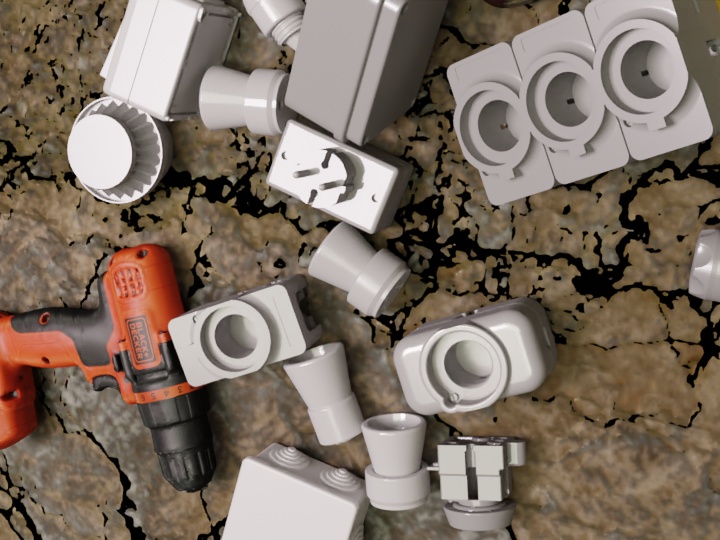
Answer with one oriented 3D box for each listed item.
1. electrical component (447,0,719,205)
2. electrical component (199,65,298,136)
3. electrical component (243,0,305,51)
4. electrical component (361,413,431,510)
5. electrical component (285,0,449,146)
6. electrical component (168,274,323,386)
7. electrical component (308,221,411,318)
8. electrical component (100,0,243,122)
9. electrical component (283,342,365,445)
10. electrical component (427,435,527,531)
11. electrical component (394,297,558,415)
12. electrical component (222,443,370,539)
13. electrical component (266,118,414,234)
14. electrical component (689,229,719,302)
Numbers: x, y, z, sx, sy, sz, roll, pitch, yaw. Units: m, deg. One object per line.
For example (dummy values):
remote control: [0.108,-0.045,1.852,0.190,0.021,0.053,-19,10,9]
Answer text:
electrical component: [0.131,-0.101,0.619,0.150,0.062,0.089,-16,93,44]
electrical component: [-0.075,-0.114,0.728,0.055,0.045,0.045,8,102,18]
electrical component: [-0.049,-0.165,0.716,0.035,0.035,0.061,-35,89,21]
electrical component: [0.025,0.130,0.734,0.045,0.045,0.055,-1,100,20]
electrical component: [0.006,-0.142,0.659,0.057,0.078,0.113,32,134,15]
electrical component: [-0.080,0.042,0.745,0.089,0.056,0.050,-18,94,15]
electrical component: [0.000,0.000,0.721,0.055,0.045,0.045,36,109,10]
electrical component: [-0.128,-0.156,0.731,0.061,0.062,0.096,25,107,14]
electrical component: [-0.022,0.088,0.746,0.044,0.044,0.065,-17,98,21]
electrical component: [0.079,0.141,0.717,0.066,0.048,0.055,-3,91,20]
electrical component: [0.074,0.057,0.696,0.095,0.059,0.053,-16,93,21]
electrical component: [-0.045,0.180,0.766,0.100,0.048,0.099,20,105,16]
electrical component: [-0.020,-0.061,0.701,0.083,0.076,0.047,26,107,14]
electrical component: [0.230,0.000,0.640,0.062,0.043,0.043,11,103,17]
